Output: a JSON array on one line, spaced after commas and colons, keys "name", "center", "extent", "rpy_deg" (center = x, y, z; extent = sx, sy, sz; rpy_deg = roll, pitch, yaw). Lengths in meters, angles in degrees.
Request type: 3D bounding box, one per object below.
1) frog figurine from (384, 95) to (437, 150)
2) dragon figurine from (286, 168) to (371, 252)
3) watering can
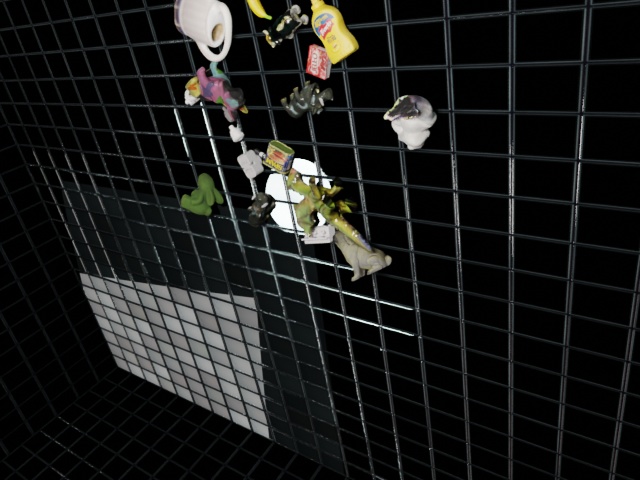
[{"name": "frog figurine", "center": [0.276, -0.340, 1.495], "extent": [0.136, 0.125, 0.157], "rpy_deg": [-12, 147, 34]}, {"name": "dragon figurine", "center": [0.006, -0.092, 1.835], "extent": [0.239, 0.123, 0.412], "rpy_deg": [-38, 79, 50]}, {"name": "watering can", "center": [-0.377, -0.768, 1.701], "extent": [0.226, 0.106, 0.339], "rpy_deg": [28, 133, 21]}]
